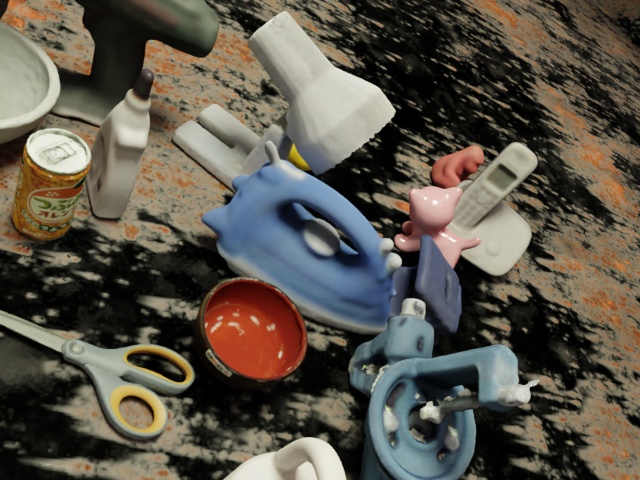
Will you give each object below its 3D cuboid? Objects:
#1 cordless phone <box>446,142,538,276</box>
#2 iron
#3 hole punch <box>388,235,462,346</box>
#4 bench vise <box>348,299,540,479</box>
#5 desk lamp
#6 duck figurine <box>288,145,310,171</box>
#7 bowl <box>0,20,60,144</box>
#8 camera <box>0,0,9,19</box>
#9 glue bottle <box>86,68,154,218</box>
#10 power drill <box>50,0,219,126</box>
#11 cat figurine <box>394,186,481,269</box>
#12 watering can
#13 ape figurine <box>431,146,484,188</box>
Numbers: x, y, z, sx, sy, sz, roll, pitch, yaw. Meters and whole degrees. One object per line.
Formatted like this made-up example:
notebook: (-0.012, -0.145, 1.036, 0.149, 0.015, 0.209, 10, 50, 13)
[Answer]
cordless phone: (0.271, -0.046, 0.851, 0.148, 0.184, 0.094, 34, 42, -7)
iron: (0.006, 0.002, 0.650, 0.258, 0.141, 0.119, 34, 42, -7)
hole punch: (0.144, 0.063, 0.738, 0.101, 0.091, 0.108, 29, 43, -13)
bench vise: (0.099, 0.133, 0.549, 0.122, 0.219, 0.207, 8, 51, -31)
desk lamp: (-0.044, -0.145, 0.684, 0.203, 0.213, 0.118, 38, 42, -3)
duck figurine: (-0.009, -0.152, 0.810, 0.077, 0.086, 0.105, 47, 42, 7)
bowl: (-0.352, -0.148, 0.565, 0.168, 0.074, 0.167, 20, 46, -22)
camera: (-0.422, -0.290, 0.613, 0.137, 0.100, 0.143, 32, 43, -10)
glue bottle: (-0.193, -0.100, 0.567, 0.037, 0.173, 0.078, 2, 55, -35)
power drill: (-0.236, -0.225, 0.614, 0.230, 0.208, 0.075, 12, 49, -28)
cat figurine: (0.167, -0.022, 0.805, 0.128, 0.117, 0.067, 40, 42, -1)
watering can: (-0.026, 0.207, 0.415, 0.173, 0.193, 0.101, -3, 57, -38)
ape figurine: (0.236, -0.120, 0.957, 0.078, 0.092, 0.076, -12, 63, -42)
